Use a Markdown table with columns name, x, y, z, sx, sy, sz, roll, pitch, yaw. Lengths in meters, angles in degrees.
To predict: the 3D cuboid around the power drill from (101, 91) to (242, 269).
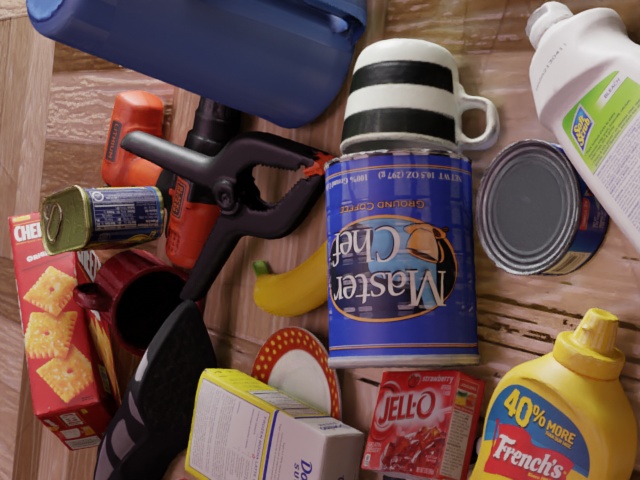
| name | x | y | z | sx | sy | sz | roll | pitch | yaw |
| --- | --- | --- | --- | --- | --- | --- | --- | --- | --- |
| power drill | -0.145 | -0.086 | 1.044 | 0.188 | 0.057 | 0.184 | 34 | 114 | 49 |

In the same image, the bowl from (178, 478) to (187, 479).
| name | x | y | z | sx | sy | sz | roll | pitch | yaw |
| --- | --- | --- | --- | --- | --- | --- | --- | --- | --- |
| bowl | -0.097 | 0.292 | 0.945 | 0.162 | 0.055 | 0.162 | -8 | 80 | 53 |

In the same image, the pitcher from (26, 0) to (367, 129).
| name | x | y | z | sx | sy | sz | roll | pitch | yaw |
| --- | --- | --- | --- | --- | --- | --- | --- | --- | --- |
| pitcher | -0.092 | -0.181 | 0.829 | 0.149 | 0.242 | 0.145 | -57 | 43 | 24 |

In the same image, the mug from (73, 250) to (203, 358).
| name | x | y | z | sx | sy | sz | roll | pitch | yaw |
| --- | --- | --- | --- | --- | --- | --- | --- | --- | --- |
| mug | -0.183 | 0.057 | 1.037 | 0.082 | 0.117 | 0.093 | 29 | 113 | 56 |

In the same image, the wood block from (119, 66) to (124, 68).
| name | x | y | z | sx | sy | sz | roll | pitch | yaw |
| --- | --- | --- | --- | --- | --- | --- | --- | --- | --- |
| wood block | -0.120 | -0.259 | 1.002 | 0.090 | 0.090 | 0.206 | 12 | 96 | 54 |

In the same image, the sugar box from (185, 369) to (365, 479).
| name | x | y | z | sx | sy | sz | roll | pitch | yaw |
| --- | --- | --- | --- | --- | --- | --- | --- | --- | --- |
| sugar box | -0.040 | 0.171 | 0.853 | 0.177 | 0.048 | 0.093 | 17 | 100 | 48 |

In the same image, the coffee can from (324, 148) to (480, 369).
| name | x | y | z | sx | sy | sz | roll | pitch | yaw |
| --- | --- | --- | --- | --- | --- | --- | --- | --- | --- |
| coffee can | 0.055 | 0.017 | 0.728 | 0.103 | 0.102 | 0.140 | -11 | 78 | 52 |

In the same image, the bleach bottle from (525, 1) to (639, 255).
| name | x | y | z | sx | sy | sz | roll | pitch | yaw |
| --- | --- | --- | --- | --- | --- | --- | --- | --- | --- |
| bleach bottle | 0.191 | -0.057 | 0.589 | 0.103 | 0.067 | 0.251 | -56 | 43 | 32 |

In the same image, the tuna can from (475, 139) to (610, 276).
| name | x | y | z | sx | sy | sz | roll | pitch | yaw |
| --- | --- | --- | --- | --- | --- | --- | --- | --- | --- |
| tuna can | 0.140 | -0.019 | 0.675 | 0.086 | 0.033 | 0.086 | -8 | 80 | 53 |

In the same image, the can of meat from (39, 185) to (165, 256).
| name | x | y | z | sx | sy | sz | roll | pitch | yaw |
| --- | --- | --- | --- | --- | --- | --- | --- | --- | --- |
| can of meat | -0.206 | -0.019 | 1.012 | 0.102 | 0.083 | 0.057 | -12 | 84 | 52 |

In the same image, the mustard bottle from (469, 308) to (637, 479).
| name | x | y | z | sx | sy | sz | roll | pitch | yaw |
| --- | --- | --- | --- | --- | --- | --- | --- | --- | --- |
| mustard bottle | 0.138 | 0.131 | 0.642 | 0.096 | 0.058 | 0.192 | 35 | 114 | 48 |

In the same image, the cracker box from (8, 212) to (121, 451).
| name | x | y | z | sx | sy | sz | roll | pitch | yaw |
| --- | --- | --- | --- | --- | --- | --- | --- | --- | --- |
| cracker box | -0.260 | 0.096 | 1.113 | 0.164 | 0.072 | 0.214 | 90 | 168 | -67 |

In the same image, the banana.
| name | x | y | z | sx | sy | sz | roll | pitch | yaw |
| --- | --- | --- | --- | --- | --- | --- | --- | --- | --- |
| banana | -0.005 | 0.020 | 0.863 | 0.198 | 0.037 | 0.069 | -29 | 65 | 48 |

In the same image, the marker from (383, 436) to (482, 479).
| name | x | y | z | sx | sy | sz | roll | pitch | yaw |
| --- | --- | --- | --- | --- | --- | --- | --- | --- | --- |
| marker | 0.085 | 0.157 | 0.744 | 0.121 | 0.020 | 0.020 | -34 | 60 | 47 |

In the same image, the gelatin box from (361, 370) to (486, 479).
| name | x | y | z | sx | sy | sz | roll | pitch | yaw |
| --- | --- | --- | --- | --- | --- | --- | --- | --- | --- |
| gelatin box | 0.069 | 0.128 | 0.735 | 0.089 | 0.030 | 0.073 | -10 | 61 | 58 |

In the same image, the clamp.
| name | x | y | z | sx | sy | sz | roll | pitch | yaw |
| --- | --- | --- | --- | --- | --- | --- | --- | --- | --- |
| clamp | -0.080 | -0.047 | 0.922 | 0.210 | 0.036 | 0.164 | -24 | 95 | 36 |
